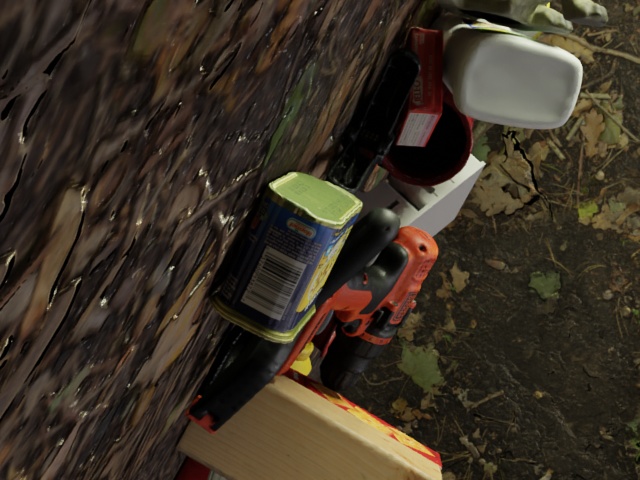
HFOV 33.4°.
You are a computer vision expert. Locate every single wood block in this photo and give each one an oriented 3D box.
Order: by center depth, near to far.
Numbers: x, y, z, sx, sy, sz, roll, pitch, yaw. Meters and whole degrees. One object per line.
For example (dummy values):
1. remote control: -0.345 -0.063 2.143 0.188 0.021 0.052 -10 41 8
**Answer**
1. wood block: -0.007 0.187 0.919 0.091 0.206 0.090 -61 175 1

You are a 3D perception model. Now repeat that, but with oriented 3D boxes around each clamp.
1. clamp: -0.024 0.051 0.782 0.210 0.036 0.165 -56 -165 -11
2. clamp: 0.043 -0.087 0.836 0.120 0.039 0.171 -57 -179 5

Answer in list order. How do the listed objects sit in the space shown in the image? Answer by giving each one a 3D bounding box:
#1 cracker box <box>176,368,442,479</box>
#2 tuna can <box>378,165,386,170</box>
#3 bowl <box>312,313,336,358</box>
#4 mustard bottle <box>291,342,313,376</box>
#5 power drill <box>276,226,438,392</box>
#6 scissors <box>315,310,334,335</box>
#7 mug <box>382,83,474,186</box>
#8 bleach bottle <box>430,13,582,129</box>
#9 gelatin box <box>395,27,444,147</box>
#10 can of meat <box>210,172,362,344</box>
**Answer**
1. cracker box: -0.014 0.229 1.035 0.164 0.214 0.072 -60 176 3
2. tuna can: 0.086 -0.112 1.117 0.086 0.034 0.086 -60 174 -11
3. bowl: 0.019 0.061 1.299 0.162 0.055 0.162 -59 174 -10
4. mustard bottle: -0.057 0.165 1.125 0.192 0.058 0.096 -62 174 21
5. power drill: 0.013 0.071 0.956 0.187 0.057 0.185 -5 128 -56
6. scissors: -0.020 0.074 1.180 0.202 0.016 0.096 146 -45 -68
7. mug: 0.100 -0.119 1.011 0.081 0.093 0.117 -60 141 -62
8. bleach bottle: 0.138 -0.161 0.927 0.251 0.102 0.068 -110 -149 -68
9. gelatin box: 0.082 -0.126 0.890 0.089 0.030 0.073 101 -8 -77
10. can of meat: -0.018 0.008 0.675 0.084 0.057 0.102 -64 174 15
